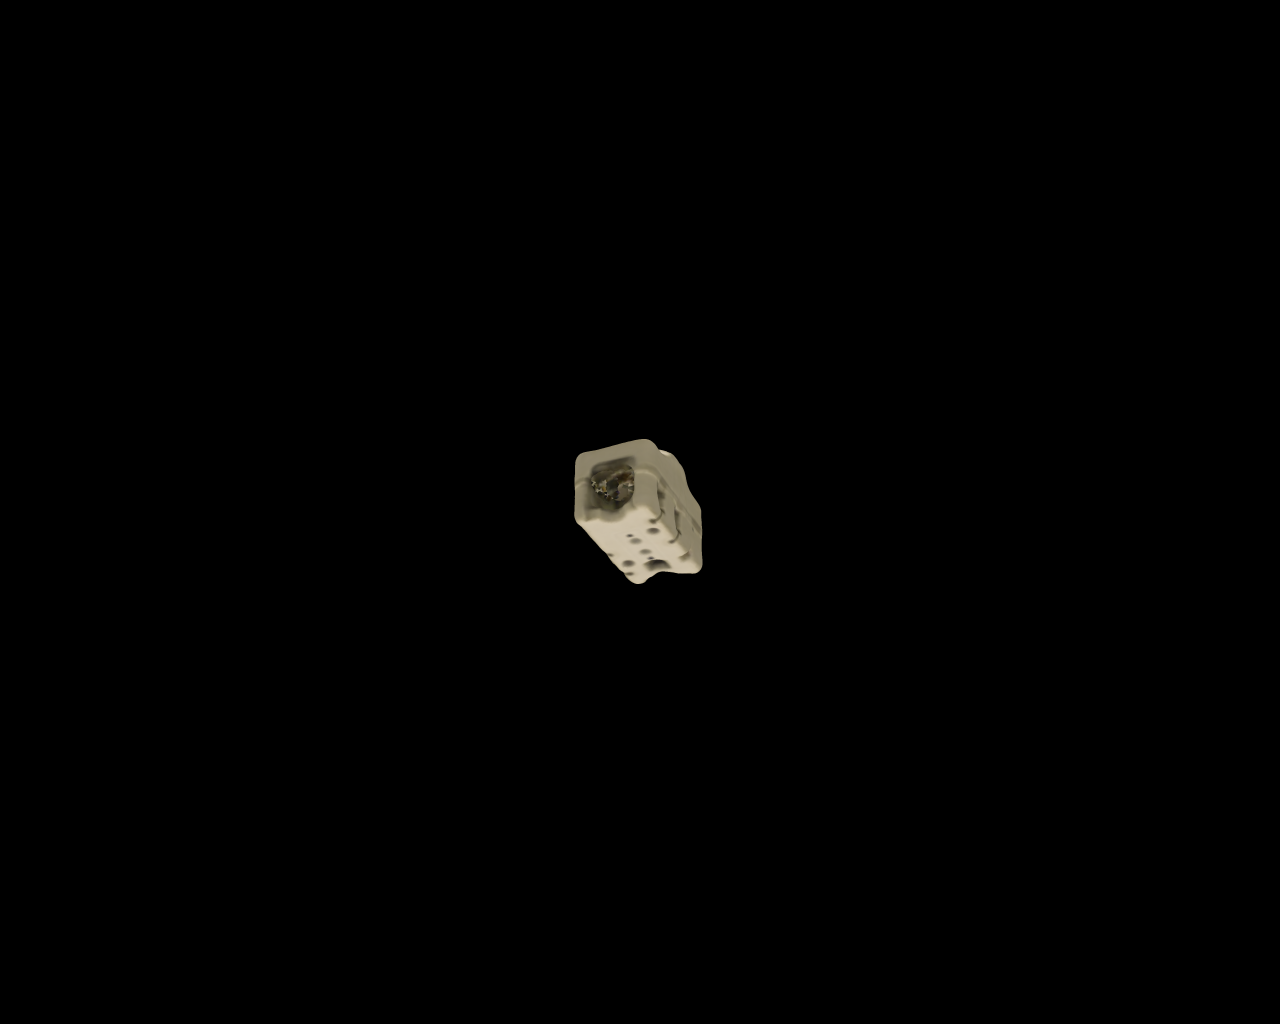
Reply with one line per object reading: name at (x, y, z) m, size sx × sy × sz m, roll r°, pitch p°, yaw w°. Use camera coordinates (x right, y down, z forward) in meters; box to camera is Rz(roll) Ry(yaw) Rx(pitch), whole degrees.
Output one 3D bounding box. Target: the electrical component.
electrical component at (0.001, -0.003, 0.650) m, size 0.050 × 0.056 × 0.089 m, roll -12°, pitch -33°, yaw 19°
